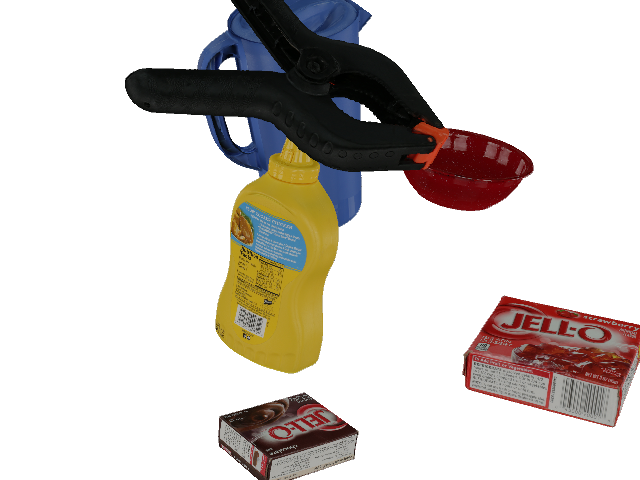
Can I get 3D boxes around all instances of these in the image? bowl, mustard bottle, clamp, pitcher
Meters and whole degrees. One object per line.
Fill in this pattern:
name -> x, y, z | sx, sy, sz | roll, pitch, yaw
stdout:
bowl -> 0.159, -0.077, 1.224 | 0.162, 0.055, 0.162 | 8, 25, -4
mustard bottle -> -0.032, 0.006, 0.872 | 0.096, 0.192, 0.058 | 25, 26, 34
clamp -> -0.017, -0.081, 0.580 | 0.171, 0.120, 0.039 | 33, -26, 7
pitcher -> -0.027, -0.129, 1.124 | 0.149, 0.243, 0.144 | 8, 38, 19

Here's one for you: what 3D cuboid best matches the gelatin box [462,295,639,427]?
gelatin box -> 0.136, 0.067, 0.619 | 0.089, 0.030, 0.073 | 12, 28, 23

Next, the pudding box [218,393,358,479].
pudding box -> -0.033, 0.198, 1.069 | 0.113, 0.039, 0.090 | -12, 26, -37
